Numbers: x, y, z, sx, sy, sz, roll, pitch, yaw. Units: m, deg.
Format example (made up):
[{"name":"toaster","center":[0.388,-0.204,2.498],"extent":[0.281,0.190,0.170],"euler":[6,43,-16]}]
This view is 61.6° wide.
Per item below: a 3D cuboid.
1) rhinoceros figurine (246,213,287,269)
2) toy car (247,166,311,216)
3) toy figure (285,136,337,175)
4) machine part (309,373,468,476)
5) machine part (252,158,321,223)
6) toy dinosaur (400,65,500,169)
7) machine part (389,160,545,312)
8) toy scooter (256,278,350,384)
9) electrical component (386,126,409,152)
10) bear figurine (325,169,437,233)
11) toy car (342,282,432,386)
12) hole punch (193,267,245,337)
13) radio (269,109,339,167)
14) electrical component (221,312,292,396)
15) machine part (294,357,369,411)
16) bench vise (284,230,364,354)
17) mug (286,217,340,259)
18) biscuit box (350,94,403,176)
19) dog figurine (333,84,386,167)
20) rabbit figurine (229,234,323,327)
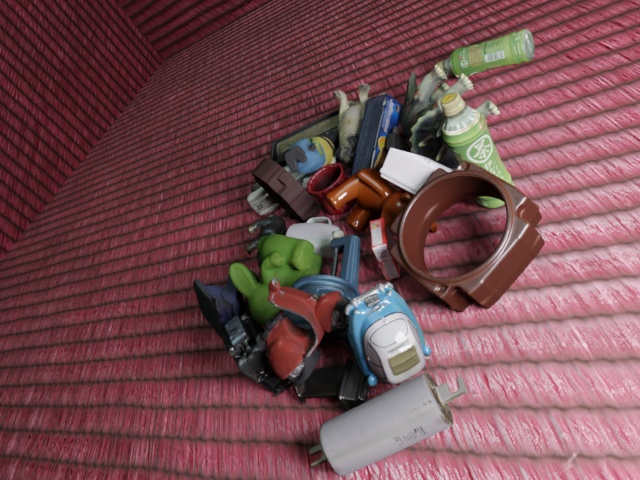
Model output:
[{"name":"rhinoceros figurine","center":[-0.101,0.014,1.192],"extent":[0.112,0.073,0.190],"euler":[-23,34,4]},{"name":"toy car","center":[-0.091,-0.140,1.351],"extent":[0.202,0.073,0.056],"euler":[-34,31,7]},{"name":"toy figure","center":[-0.018,-0.199,1.244],"extent":[0.082,0.089,0.180],"euler":[-9,3,29]},{"name":"machine part","center":[0.089,0.250,0.727],"extent":[0.243,0.079,0.079],"euler":[-29,35,13]},{"name":"machine part","center":[-0.079,-0.108,1.224],"extent":[0.056,0.179,0.180],"euler":[-46,34,-7]},{"name":"toy dinosaur","center":[0.237,-0.262,1.155],"extent":[0.192,0.131,0.405],"euler":[-45,24,6]},{"name":"machine part","center":[0.221,-0.008,0.837],"extent":[0.201,0.087,0.202],"euler":[-51,47,7]},{"name":"toy scooter","center":[-0.042,0.131,0.828],"extent":[0.183,0.135,0.075],"euler":[-55,3,25]},{"name":"electrical component","center":[0.172,-0.201,1.171],"extent":[0.021,0.063,0.094],"euler":[-20,52,40]},{"name":"bear figurine","center":[0.120,-0.056,1.025],"extent":[0.132,0.120,0.196],"euler":[-44,41,3]},{"name":"toy car","center":[0.102,0.144,0.757],"extent":[0.109,0.161,0.103],"euler":[-26,32,-9]},{"name":"hole punch","center":[-0.188,0.130,1.090],"extent":[0.092,0.142,0.116],"euler":[-22,43,-25]},{"name":"radio","center":[-0.023,-0.244,1.407],"extent":[0.230,0.073,0.131],"euler":[-22,37,25]},{"name":"electrical component","center":[-0.111,0.192,0.932],"extent":[0.058,0.134,0.115],"euler":[-41,36,-2]},{"name":"machine part","center":[0.019,0.230,0.852],"extent":[0.139,0.039,0.084],"euler":[-11,48,33]},{"name":"bench vise","center":[0.042,0.080,0.929],"extent":[0.224,0.128,0.241],"euler":[-19,47,33]},{"name":"mug","center":[-0.002,-0.003,1.115],"extent":[0.107,0.080,0.109],"euler":[-2,42,28]},{"name":"biscuit box","center":[0.127,-0.223,1.200],"extent":[0.063,0.059,0.202],"euler":[-2,69,47]},{"name":"dog figurine","center":[0.105,-0.257,1.306],"extent":[0.121,0.172,0.190],"euler":[-7,80,48]},{"name":"rabbit figurine","center":[-0.092,0.077,1.015],"extent":[0.159,0.121,0.170],"euler":[16,74,13]}]
